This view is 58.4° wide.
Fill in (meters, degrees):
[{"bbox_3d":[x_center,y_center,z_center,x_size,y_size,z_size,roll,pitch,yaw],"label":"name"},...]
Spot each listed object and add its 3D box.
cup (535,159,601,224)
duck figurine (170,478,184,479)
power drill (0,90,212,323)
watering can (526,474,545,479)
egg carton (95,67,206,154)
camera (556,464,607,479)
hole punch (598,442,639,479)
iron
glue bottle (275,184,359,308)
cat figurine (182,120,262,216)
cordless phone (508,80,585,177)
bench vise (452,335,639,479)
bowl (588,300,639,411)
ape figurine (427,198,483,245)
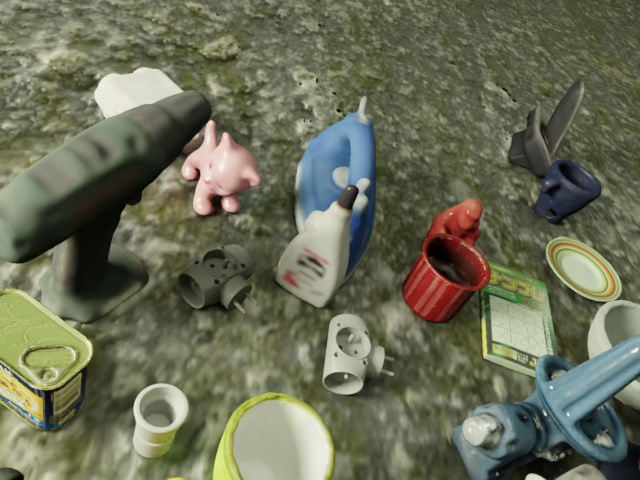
[{"bbox_3d":[0.400,-0.073,0.967,0.118,0.095,0.091,-8,52,-32],"label":"cup"},{"bbox_3d":[-0.108,0.226,0.428,0.078,0.086,0.104,8,45,-18],"label":"duck figurine"},{"bbox_3d":[-0.202,-0.026,0.543,0.075,0.208,0.230,35,43,11],"label":"power drill"},{"bbox_3d":[0.138,0.255,0.437,0.101,0.194,0.173,24,42,-1],"label":"watering can"},{"bbox_3d":[-0.231,-0.173,0.782,0.150,0.069,0.107,42,44,17],"label":"egg carton"},{"bbox_3d":[0.246,0.295,0.518,0.137,0.100,0.143,-13,54,-35],"label":"camera"},{"bbox_3d":[0.377,0.258,0.627,0.101,0.091,0.109,40,44,16],"label":"hole punch"},{"bbox_3d":[0.040,-0.072,0.757,0.119,0.141,0.258,13,43,-13],"label":"iron"},{"bbox_3d":[0.006,0.002,0.642,0.078,0.173,0.037,28,42,3],"label":"glue bottle"},{"bbox_3d":[-0.122,-0.095,0.719,0.067,0.117,0.127,-6,51,-30],"label":"cat figurine"},{"bbox_3d":[0.441,-0.224,1.071,0.094,0.185,0.147,24,42,-1],"label":"cordless phone"},{"bbox_3d":[0.247,0.169,0.557,0.208,0.219,0.121,-19,58,-38],"label":"bench vise"},{"bbox_3d":[0.416,0.165,0.751,0.168,0.074,0.167,14,43,-13],"label":"bowl"},{"bbox_3d":[0.199,-0.021,0.820,0.078,0.092,0.076,13,43,-13],"label":"ape figurine"}]
